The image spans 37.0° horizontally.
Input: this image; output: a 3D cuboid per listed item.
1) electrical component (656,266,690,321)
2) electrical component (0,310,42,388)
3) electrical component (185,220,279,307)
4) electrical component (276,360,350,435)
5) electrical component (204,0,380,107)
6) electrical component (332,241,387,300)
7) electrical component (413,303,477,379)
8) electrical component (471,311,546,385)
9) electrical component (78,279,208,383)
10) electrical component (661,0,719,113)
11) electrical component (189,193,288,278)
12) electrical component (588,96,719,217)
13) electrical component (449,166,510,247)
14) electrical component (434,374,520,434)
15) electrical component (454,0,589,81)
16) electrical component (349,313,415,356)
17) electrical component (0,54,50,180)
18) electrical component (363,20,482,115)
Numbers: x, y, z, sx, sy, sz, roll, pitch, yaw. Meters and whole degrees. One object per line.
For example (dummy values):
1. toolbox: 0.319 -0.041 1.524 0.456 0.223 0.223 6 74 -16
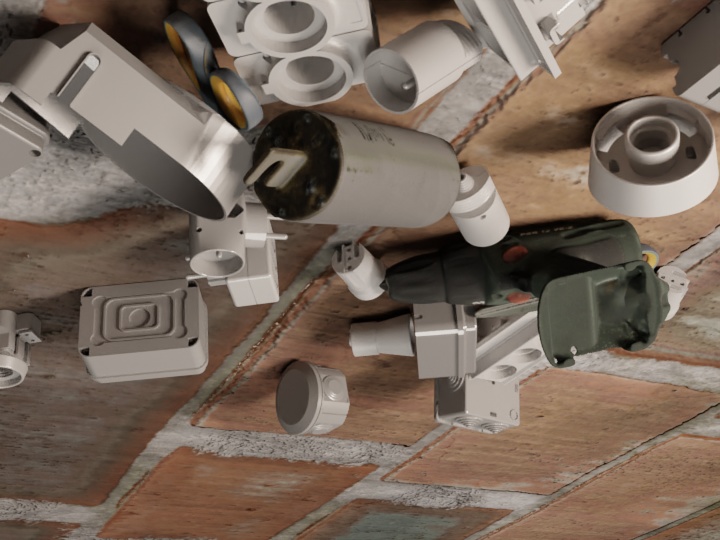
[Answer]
1. electrical component: 0.307 0.023 1.082 0.040 0.040 0.046 0 144 -11
2. electrical component: -0.348 0.078 1.034 0.078 0.057 0.058 -10 150 7
3. electrical component: -0.112 -0.007 0.924 0.077 0.065 0.047 -7 150 1
4. electrical component: -0.053 0.141 1.179 0.051 0.080 0.080 11 146 -38
5. electrical component: -0.045 -0.171 0.657 0.089 0.061 0.150 -11 150 8
6. electrical component: 0.000 0.000 0.985 0.040 0.040 0.046 -19 142 21
7. electrical component: 0.082 0.051 1.050 0.057 0.078 0.113 -5 150 3
8. electrical component: 0.163 0.062 1.098 0.079 0.063 0.121 12 145 -29
9. electrical component: -0.201 0.058 1.008 0.113 0.078 0.057 -5 147 -2
10. electrical component: 0.268 -0.157 0.752 0.056 0.050 0.089 13 145 -30
11. electrical component: -0.098 -0.037 0.864 0.079 0.077 0.043 3 149 -15
12. electrical component: 0.225 -0.084 0.828 0.099 0.099 0.064 -11 143 8
13. electrical component: 0.095 -0.057 0.899 0.043 0.043 0.081 -15 149 15
14. electrical component: 0.129 0.125 1.169 0.100 0.099 0.048 18 155 -36
15. electrical component: 0.089 -0.181 0.656 0.063 0.078 0.121 -42 143 4
16. electrical component: 0.022 0.069 1.108 0.065 0.044 0.044 -6 150 9
17. electrical component: -0.278 -0.098 0.743 0.113 0.057 0.078 -23 146 26
18. electrical component: 0.044 -0.135 0.689 0.081 0.043 0.043 -38 171 -38
